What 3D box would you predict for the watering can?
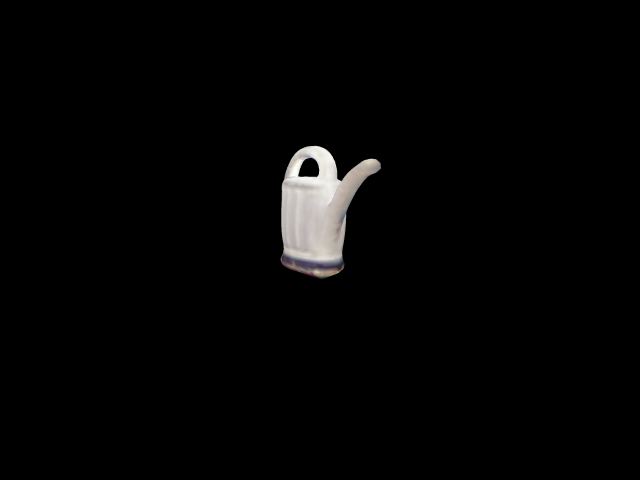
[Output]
[{"bbox_3d":[0.003,-0.043,0.850,0.104,0.223,0.349,-3,9,-22],"label":"watering can"}]
